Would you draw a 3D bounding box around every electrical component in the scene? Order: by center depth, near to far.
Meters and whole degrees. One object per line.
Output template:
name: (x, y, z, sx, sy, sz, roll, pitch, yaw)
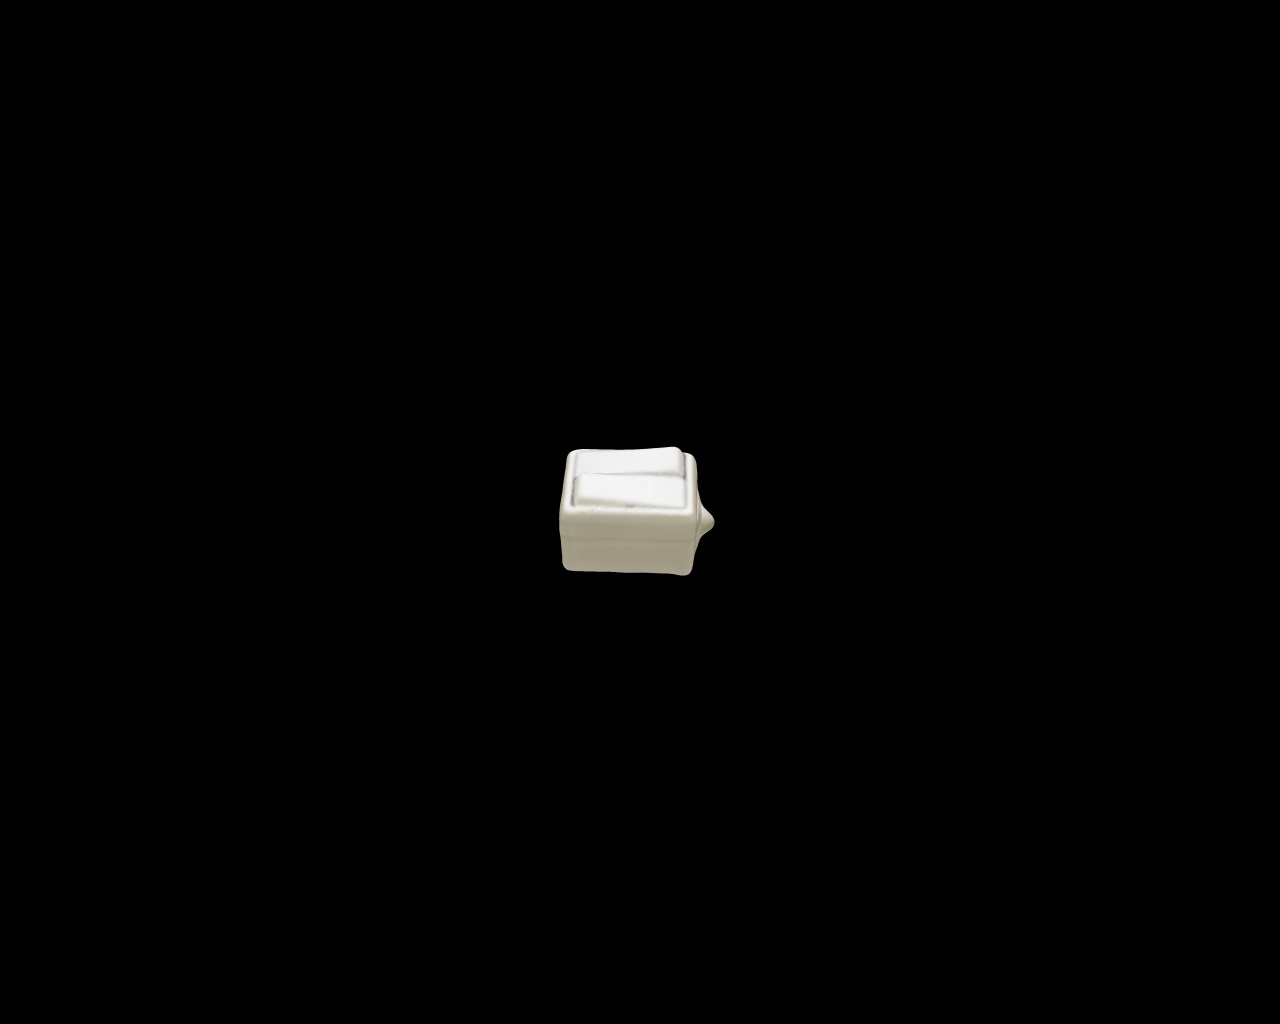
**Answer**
electrical component: (0.001, -0.003, 0.650, 0.096, 0.061, 0.062, 2, 43, 2)
